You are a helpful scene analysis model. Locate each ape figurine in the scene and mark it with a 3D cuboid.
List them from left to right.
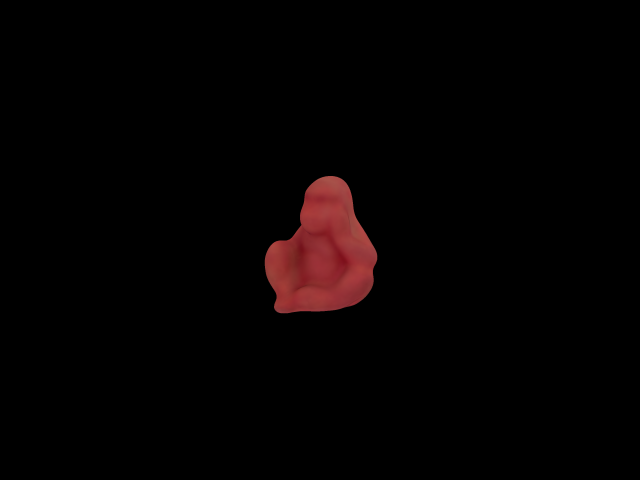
[{"bbox_3d":[0.004,0.001,0.400,0.077,0.092,0.076,3,5,32],"label":"ape figurine"}]
